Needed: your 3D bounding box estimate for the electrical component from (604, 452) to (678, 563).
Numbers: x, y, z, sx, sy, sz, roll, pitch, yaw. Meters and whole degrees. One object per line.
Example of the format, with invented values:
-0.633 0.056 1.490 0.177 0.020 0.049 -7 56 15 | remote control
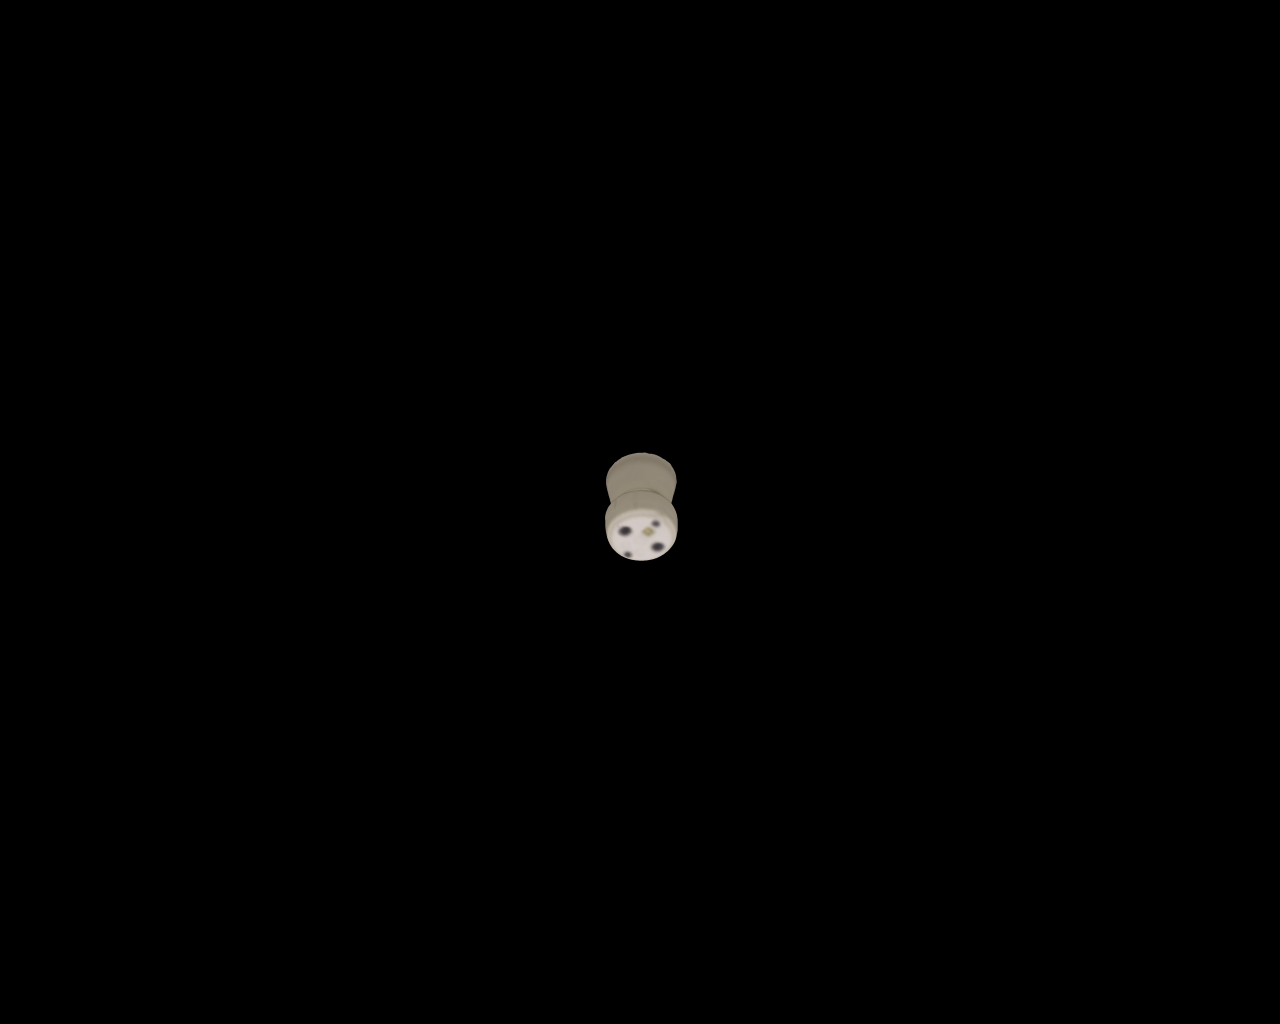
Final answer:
0.001 -0.003 0.650 0.045 0.044 0.055 0 42 0 | electrical component
